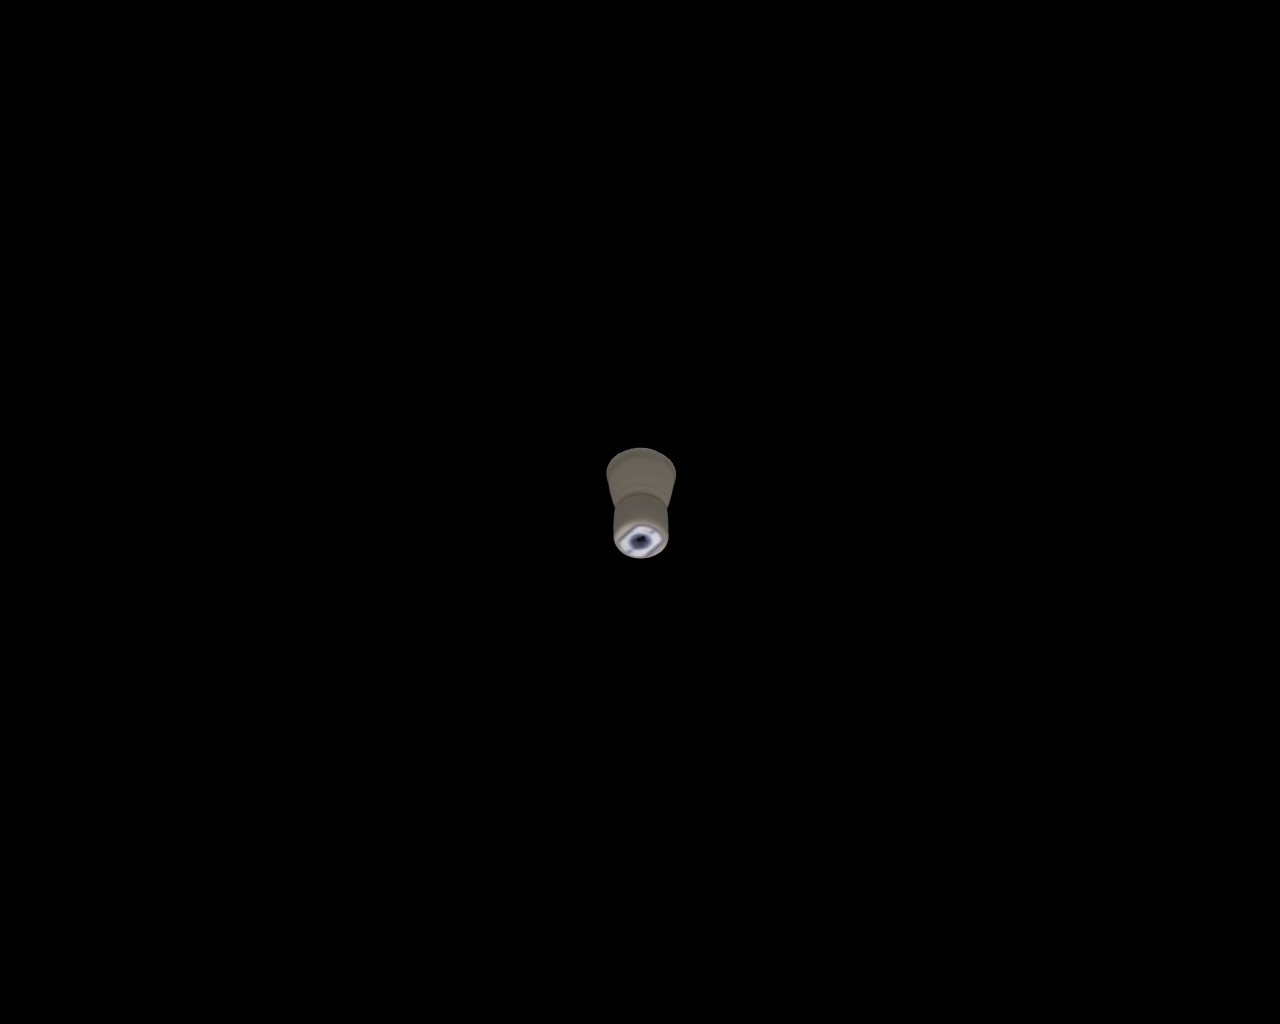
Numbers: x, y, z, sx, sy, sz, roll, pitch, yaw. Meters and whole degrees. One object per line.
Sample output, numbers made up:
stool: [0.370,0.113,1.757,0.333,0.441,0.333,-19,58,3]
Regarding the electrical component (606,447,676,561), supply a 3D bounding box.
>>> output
electrical component: [0.001,-0.003,0.650,0.044,0.044,0.065,0,43,0]
